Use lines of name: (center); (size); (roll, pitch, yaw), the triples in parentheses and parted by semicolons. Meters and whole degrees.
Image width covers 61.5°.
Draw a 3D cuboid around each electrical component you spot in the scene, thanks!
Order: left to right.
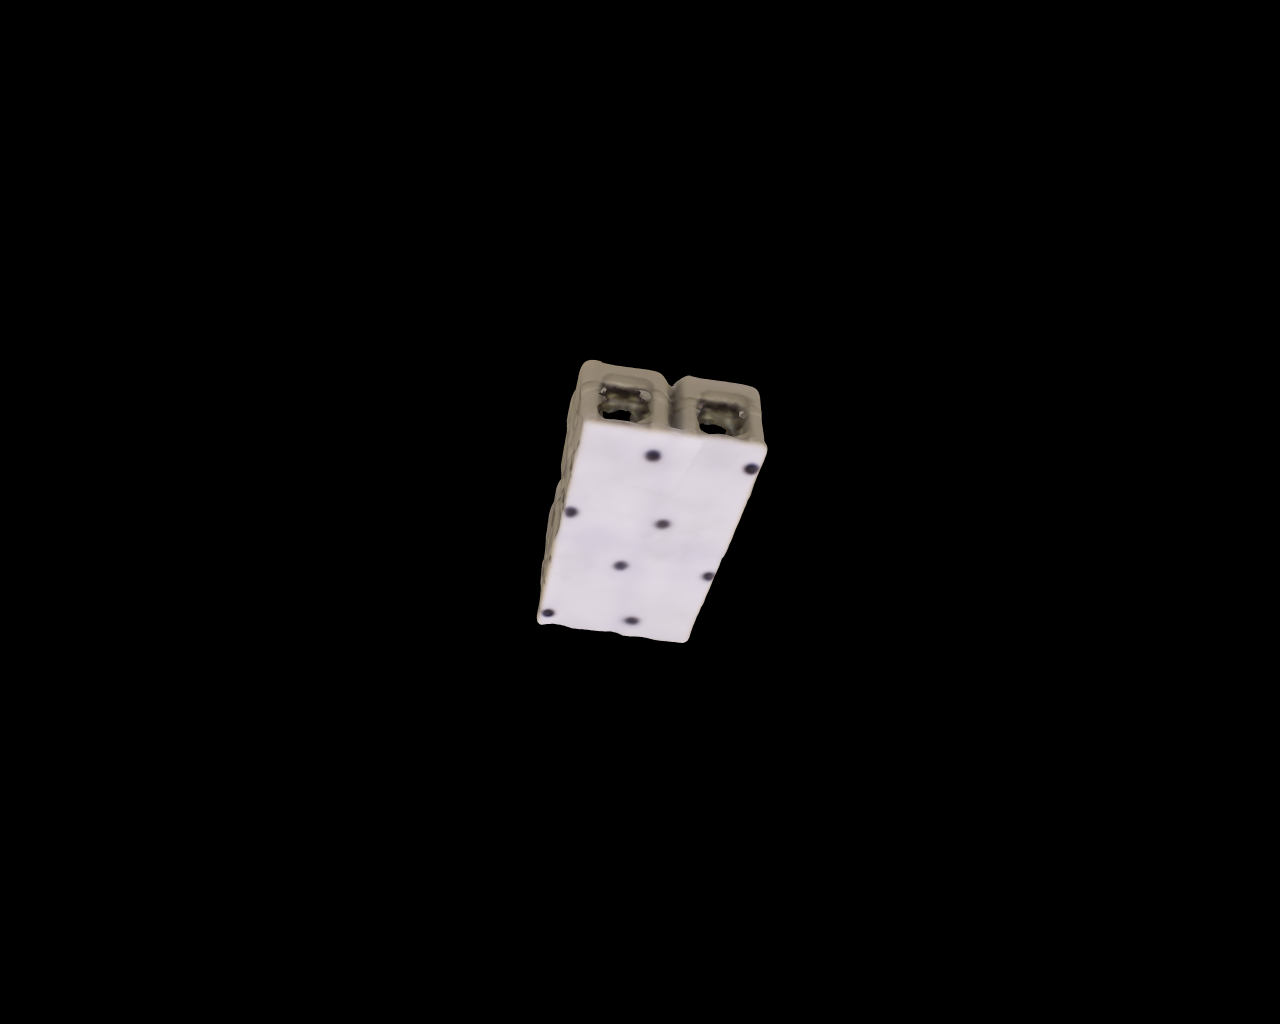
electrical component: (0.001, -0.003, 0.650); (0.105, 0.060, 0.186); (8, -43, -8)
